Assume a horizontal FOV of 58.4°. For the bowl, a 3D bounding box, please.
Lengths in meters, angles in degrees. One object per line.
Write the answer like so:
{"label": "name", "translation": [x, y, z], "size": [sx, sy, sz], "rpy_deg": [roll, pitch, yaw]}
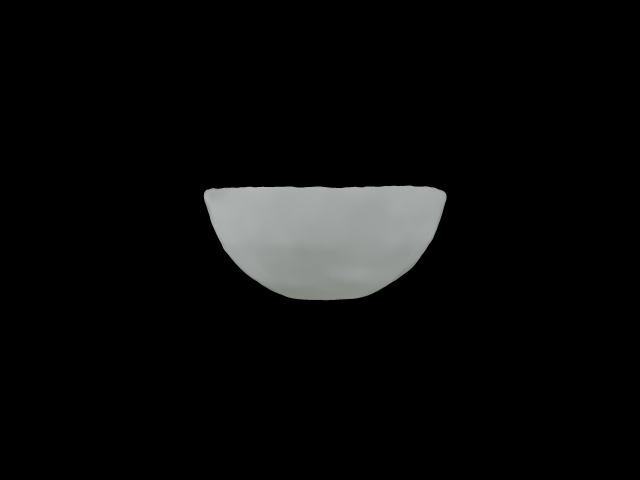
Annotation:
{"label": "bowl", "translation": [0.004, 0.001, 0.400], "size": [0.167, 0.075, 0.167], "rpy_deg": [0, 3, 0]}
